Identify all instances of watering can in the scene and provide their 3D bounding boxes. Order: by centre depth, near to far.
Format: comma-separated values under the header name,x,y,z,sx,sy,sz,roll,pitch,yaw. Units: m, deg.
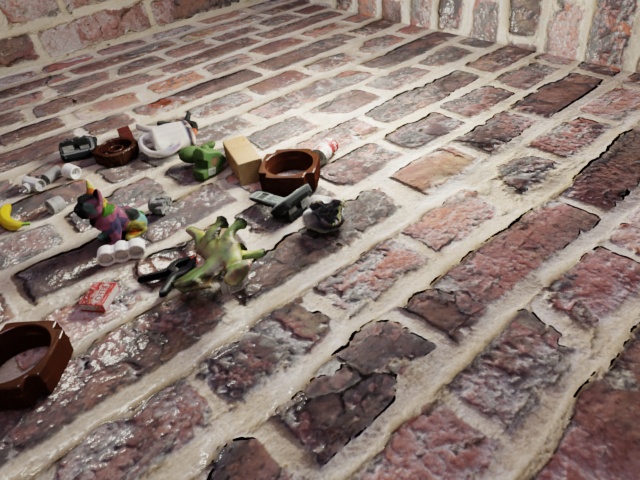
name,x,y,z,sx,sy,sz,roll,pitch,yaw
watering can,-0.635,-0.432,2.109,0.226,0.101,0.354,-19,40,-18

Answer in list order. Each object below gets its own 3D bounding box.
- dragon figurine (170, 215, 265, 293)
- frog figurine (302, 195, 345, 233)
name,x,y,z,sx,sy,sz,roll,pitch,yaw
dragon figurine,-0.312,0.048,1.410,0.410,0.120,0.247,4,35,40
frog figurine,0.005,-0.080,1.598,0.138,0.122,0.159,-31,7,-17
